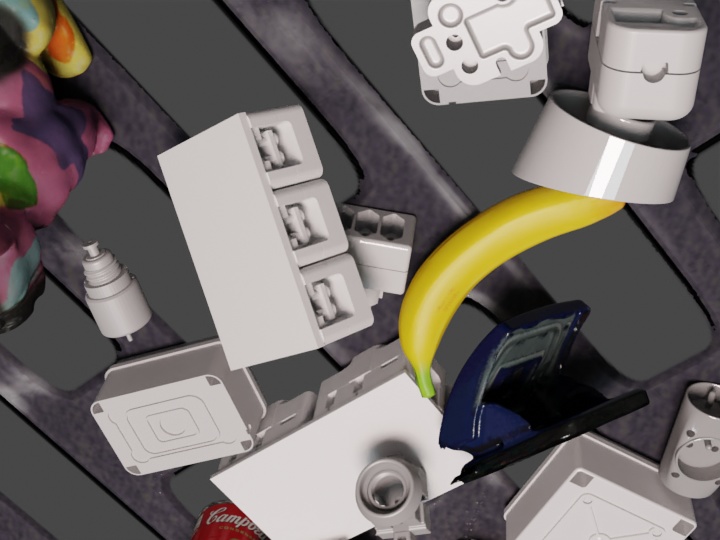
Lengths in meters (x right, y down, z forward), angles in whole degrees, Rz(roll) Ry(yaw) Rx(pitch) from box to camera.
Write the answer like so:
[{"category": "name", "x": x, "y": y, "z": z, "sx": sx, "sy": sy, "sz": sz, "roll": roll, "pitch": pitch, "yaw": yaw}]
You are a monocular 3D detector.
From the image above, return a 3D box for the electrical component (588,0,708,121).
[{"category": "electrical component", "x": 0.164, "y": -0.126, "z": 0.624, "sx": 0.054, "sy": 0.095, "sz": 0.059, "roll": 3, "pitch": 122, "yaw": 5}]

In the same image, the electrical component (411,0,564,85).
[{"category": "electrical component", "x": 0.069, "y": -0.140, "z": 0.582, "sx": 0.078, "sy": 0.057, "sz": 0.058, "roll": -21, "pitch": 116, "yaw": 19}]

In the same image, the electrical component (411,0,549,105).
[{"category": "electrical component", "x": 0.070, "y": -0.162, "z": 0.638, "sx": 0.078, "sy": 0.057, "sz": 0.113, "roll": -4, "pitch": 120, "yaw": 10}]

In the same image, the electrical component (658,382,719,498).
[{"category": "electrical component", "x": 0.270, "y": 0.129, "z": 0.795, "sx": 0.079, "sy": 0.044, "sz": 0.077, "roll": 9, "pitch": 122, "yaw": 2}]

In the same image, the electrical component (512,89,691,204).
[{"category": "electrical component", "x": 0.150, "y": -0.070, "z": 0.662, "sx": 0.099, "sy": 0.099, "sz": 0.064, "roll": 17, "pitch": 116, "yaw": -3}]

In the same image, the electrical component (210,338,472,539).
[{"category": "electrical component", "x": -0.006, "y": 0.137, "z": 0.828, "sx": 0.186, "sy": 0.060, "sz": 0.105, "roll": -31, "pitch": 112, "yaw": 23}]

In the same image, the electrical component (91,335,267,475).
[{"category": "electrical component", "x": -0.137, "y": 0.102, "z": 0.826, "sx": 0.113, "sy": 0.057, "sz": 0.078, "roll": -15, "pitch": 118, "yaw": 16}]

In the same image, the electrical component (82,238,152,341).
[{"category": "electrical component", "x": -0.183, "y": 0.013, "z": 0.788, "sx": 0.040, "sy": 0.040, "sz": 0.078, "roll": -11, "pitch": 119, "yaw": 14}]

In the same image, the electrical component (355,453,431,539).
[{"category": "electrical component", "x": 0.024, "y": 0.160, "z": 0.760, "sx": 0.048, "sy": 0.066, "sz": 0.055, "roll": -10, "pitch": 152, "yaw": 14}]

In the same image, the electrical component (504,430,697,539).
[{"category": "electrical component", "x": 0.185, "y": 0.191, "z": 0.837, "sx": 0.109, "sy": 0.056, "sz": 0.108, "roll": 26, "pitch": 121, "yaw": -8}]

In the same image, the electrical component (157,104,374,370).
[{"category": "electrical component", "x": -0.059, "y": -0.021, "z": 0.696, "sx": 0.089, "sy": 0.062, "sz": 0.150, "roll": -18, "pitch": 92, "yaw": 44}]

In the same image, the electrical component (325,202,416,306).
[{"category": "electrical component", "x": 0.000, "y": 0.000, "z": 0.751, "sx": 0.066, "sy": 0.047, "sz": 0.076, "roll": 10, "pitch": 122, "yaw": 2}]
